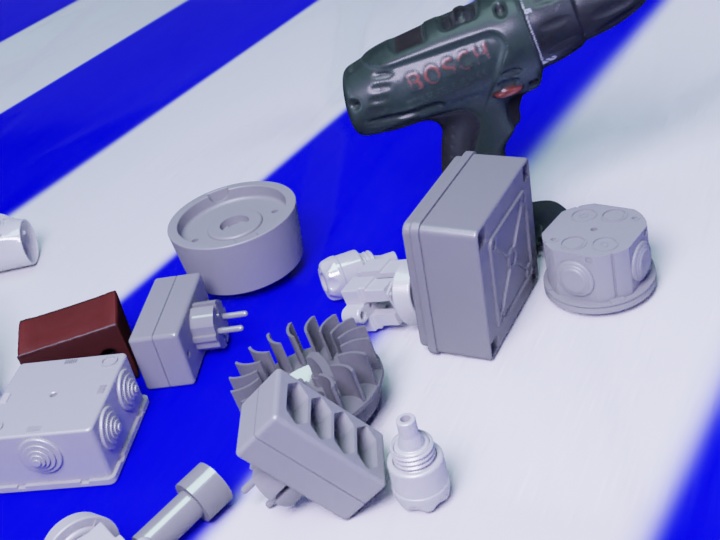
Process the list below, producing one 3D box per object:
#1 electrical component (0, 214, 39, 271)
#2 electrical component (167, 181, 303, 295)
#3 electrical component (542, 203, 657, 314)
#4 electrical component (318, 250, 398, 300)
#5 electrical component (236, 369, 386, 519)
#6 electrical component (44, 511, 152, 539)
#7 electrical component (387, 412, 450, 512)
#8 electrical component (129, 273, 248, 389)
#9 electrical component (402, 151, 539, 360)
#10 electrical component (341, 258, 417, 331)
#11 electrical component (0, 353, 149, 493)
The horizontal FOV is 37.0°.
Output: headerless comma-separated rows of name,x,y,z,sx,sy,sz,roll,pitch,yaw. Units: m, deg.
electrical component,-0.345,-0.028,1.015,0.077,0.044,0.079,-12,31,3
electrical component,-0.099,-0.021,0.890,0.108,0.060,0.108,-10,31,6
electrical component,0.170,-0.008,0.772,0.080,0.051,0.080,-10,31,6
electrical component,0.000,0.000,0.843,0.061,0.035,0.035,-19,31,-13
electrical component,-0.040,0.116,0.645,0.075,0.083,0.047,-46,22,23
electrical component,-0.152,0.170,0.617,0.066,0.048,0.055,-42,42,-19
electrical component,0.032,0.110,0.627,0.035,0.061,0.035,-10,31,6
electrical component,-0.122,0.043,0.810,0.076,0.047,0.083,-8,32,10
electrical component,0.082,-0.011,0.758,0.056,0.108,0.108,8,37,26
electrical component,0.025,0.017,0.792,0.055,0.048,0.066,-4,31,38
electrical component,-0.204,0.103,0.744,0.100,0.048,0.099,-7,32,11
